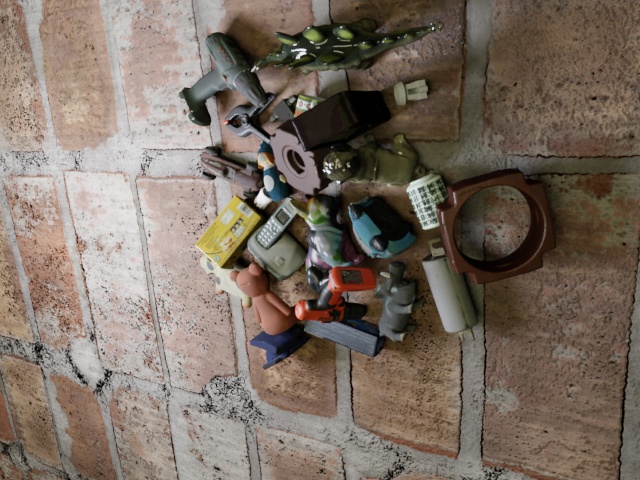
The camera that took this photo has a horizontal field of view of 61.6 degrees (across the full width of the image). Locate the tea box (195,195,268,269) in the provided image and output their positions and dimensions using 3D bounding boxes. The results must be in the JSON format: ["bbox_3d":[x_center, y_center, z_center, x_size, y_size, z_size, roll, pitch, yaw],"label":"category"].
[{"bbox_3d":[-0.227,-0.018,1.386,0.098,0.068,0.169,42,94,13],"label":"tea box"}]

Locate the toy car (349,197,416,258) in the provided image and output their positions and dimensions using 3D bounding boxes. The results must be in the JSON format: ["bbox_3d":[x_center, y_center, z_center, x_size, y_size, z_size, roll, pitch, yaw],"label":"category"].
[{"bbox_3d":[0.126,-0.016,1.210,0.162,0.109,0.102,47,140,19],"label":"toy car"}]

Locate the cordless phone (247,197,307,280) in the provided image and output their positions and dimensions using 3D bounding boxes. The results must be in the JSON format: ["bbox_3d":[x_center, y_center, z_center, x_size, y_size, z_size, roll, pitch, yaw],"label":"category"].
[{"bbox_3d":[-0.080,-0.006,1.341,0.147,0.089,0.184,44,117,10],"label":"cordless phone"}]

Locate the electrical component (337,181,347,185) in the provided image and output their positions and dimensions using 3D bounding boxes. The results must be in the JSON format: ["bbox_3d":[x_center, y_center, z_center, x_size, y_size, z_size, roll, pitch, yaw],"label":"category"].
[{"bbox_3d":[0.033,-0.178,1.240,0.078,0.045,0.102,-12,100,30],"label":"electrical component"}]

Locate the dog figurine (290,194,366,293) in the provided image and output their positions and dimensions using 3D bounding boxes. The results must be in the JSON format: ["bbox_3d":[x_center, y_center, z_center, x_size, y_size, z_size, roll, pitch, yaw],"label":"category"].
[{"bbox_3d":[-0.003,-0.004,1.284,0.191,0.108,0.219,-41,81,35],"label":"dog figurine"}]

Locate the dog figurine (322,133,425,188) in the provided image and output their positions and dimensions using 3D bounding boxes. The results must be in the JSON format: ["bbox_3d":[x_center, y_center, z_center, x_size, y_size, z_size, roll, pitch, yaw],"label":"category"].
[{"bbox_3d":[0.114,-0.151,1.118,0.173,0.190,0.121,5,108,26],"label":"dog figurine"}]

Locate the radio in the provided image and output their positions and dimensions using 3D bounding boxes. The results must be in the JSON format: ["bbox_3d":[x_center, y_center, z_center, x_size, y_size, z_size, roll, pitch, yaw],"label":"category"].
[{"bbox_3d":[0.051,-0.246,1.102,0.131,0.229,0.073,-23,94,28],"label":"radio"}]

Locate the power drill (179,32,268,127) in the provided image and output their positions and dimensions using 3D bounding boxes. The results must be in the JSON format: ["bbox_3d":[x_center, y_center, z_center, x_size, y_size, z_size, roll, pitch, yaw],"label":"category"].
[{"bbox_3d":[-0.241,-0.364,1.297,0.207,0.086,0.232,-36,75,37],"label":"power drill"}]

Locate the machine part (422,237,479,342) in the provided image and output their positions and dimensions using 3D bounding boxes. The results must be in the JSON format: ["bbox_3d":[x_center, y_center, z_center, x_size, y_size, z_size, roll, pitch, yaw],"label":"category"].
[{"bbox_3d":[0.284,0.111,1.174,0.079,0.079,0.243,-17,98,32],"label":"machine part"}]

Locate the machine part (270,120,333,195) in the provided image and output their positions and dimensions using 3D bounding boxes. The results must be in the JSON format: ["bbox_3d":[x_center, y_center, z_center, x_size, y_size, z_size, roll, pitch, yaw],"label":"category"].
[{"bbox_3d":[-0.042,-0.187,1.229,0.180,0.056,0.179,38,149,27],"label":"machine part"}]

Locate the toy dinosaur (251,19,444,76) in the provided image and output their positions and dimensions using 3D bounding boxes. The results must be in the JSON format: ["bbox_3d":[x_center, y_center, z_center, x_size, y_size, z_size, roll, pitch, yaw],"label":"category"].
[{"bbox_3d":[0.038,-0.387,1.081,0.472,0.198,0.105,-2,108,32],"label":"toy dinosaur"}]

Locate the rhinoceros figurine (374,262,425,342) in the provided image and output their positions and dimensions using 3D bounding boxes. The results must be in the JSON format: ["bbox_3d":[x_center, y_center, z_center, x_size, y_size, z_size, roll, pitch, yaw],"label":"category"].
[{"bbox_3d":[0.180,0.142,1.251,0.112,0.073,0.190,19,117,35],"label":"rhinoceros figurine"}]

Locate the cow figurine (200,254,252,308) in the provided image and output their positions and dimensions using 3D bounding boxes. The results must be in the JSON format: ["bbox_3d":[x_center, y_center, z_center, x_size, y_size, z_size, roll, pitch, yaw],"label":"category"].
[{"bbox_3d":[-0.247,0.087,1.462,0.195,0.085,0.127,25,122,23],"label":"cow figurine"}]

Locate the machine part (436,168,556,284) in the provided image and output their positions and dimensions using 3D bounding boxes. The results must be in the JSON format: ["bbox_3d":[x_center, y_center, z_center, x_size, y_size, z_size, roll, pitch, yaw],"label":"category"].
[{"bbox_3d":[0.340,-0.028,1.052,0.202,0.087,0.200,-16,102,8],"label":"machine part"}]

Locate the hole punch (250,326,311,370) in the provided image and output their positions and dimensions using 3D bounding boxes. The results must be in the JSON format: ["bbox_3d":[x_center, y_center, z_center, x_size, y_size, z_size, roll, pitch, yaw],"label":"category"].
[{"bbox_3d":[-0.108,0.271,1.420,0.116,0.142,0.092,-32,85,45],"label":"hole punch"}]

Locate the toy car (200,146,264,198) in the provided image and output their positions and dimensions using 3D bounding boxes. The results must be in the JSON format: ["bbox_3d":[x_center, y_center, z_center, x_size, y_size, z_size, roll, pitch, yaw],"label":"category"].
[{"bbox_3d":[-0.234,-0.177,1.389,0.202,0.053,0.089,24,119,20],"label":"toy car"}]

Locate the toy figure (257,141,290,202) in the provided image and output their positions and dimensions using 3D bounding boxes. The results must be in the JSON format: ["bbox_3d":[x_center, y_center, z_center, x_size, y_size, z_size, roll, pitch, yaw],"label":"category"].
[{"bbox_3d":[-0.118,-0.172,1.321,0.064,0.058,0.154,-18,95,19],"label":"toy figure"}]

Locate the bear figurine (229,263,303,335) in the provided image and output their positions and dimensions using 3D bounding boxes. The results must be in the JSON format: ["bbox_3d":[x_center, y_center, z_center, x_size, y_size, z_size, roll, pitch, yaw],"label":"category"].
[{"bbox_3d":[-0.134,0.140,1.382,0.120,0.132,0.195,-27,94,33],"label":"bear figurine"}]

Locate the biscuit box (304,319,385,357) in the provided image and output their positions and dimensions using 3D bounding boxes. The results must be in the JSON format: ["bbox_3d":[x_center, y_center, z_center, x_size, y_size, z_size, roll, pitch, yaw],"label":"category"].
[{"bbox_3d":[0.062,0.225,1.345,0.203,0.059,0.062,18,112,24],"label":"biscuit box"}]

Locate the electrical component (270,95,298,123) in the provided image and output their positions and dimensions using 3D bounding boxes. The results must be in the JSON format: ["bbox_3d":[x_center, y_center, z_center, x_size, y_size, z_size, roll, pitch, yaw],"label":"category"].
[{"bbox_3d":[-0.078,-0.298,1.278,0.094,0.021,0.063,-35,88,33],"label":"electrical component"}]
